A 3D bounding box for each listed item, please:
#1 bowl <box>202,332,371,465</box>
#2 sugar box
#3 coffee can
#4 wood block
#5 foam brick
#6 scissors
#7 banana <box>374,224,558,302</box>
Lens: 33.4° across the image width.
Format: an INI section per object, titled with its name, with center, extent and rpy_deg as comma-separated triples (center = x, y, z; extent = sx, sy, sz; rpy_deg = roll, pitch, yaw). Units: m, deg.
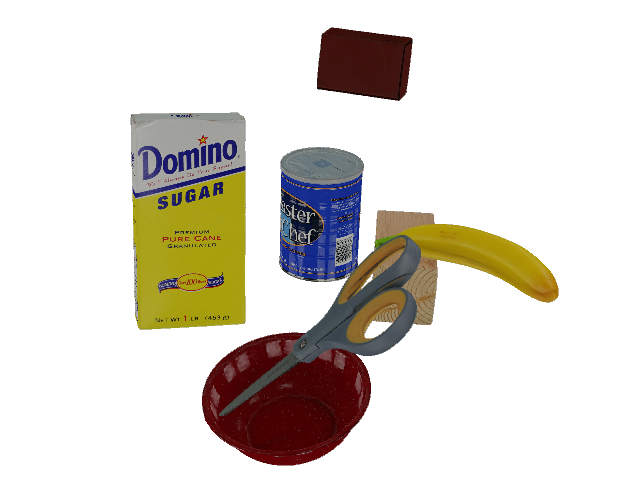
[bowl]
center = -0.030, 0.162, 1.023
extent = 0.162, 0.055, 0.162
rpy_deg = -4, 37, 3
[sugar box]
center = -0.110, -0.017, 0.890
extent = 0.093, 0.176, 0.048
rpy_deg = -3, 16, -13
[coffee can]
center = 0.000, -0.033, 1.337
extent = 0.103, 0.140, 0.103
rpy_deg = 1, 27, -1
[wood block]
center = 0.124, 0.036, 1.587
extent = 0.091, 0.090, 0.206
rpy_deg = 4, 24, 3
[foam brick]
center = 0.040, -0.160, 0.963
extent = 0.078, 0.051, 0.053
rpy_deg = 10, 19, 10
[scissors]
center = 0.000, 0.079, 0.732
extent = 0.016, 0.202, 0.096
rpy_deg = 35, 16, -26
[banana]
center = 0.151, 0.018, 1.028
extent = 0.198, 0.037, 0.069
rpy_deg = 15, 42, 36
